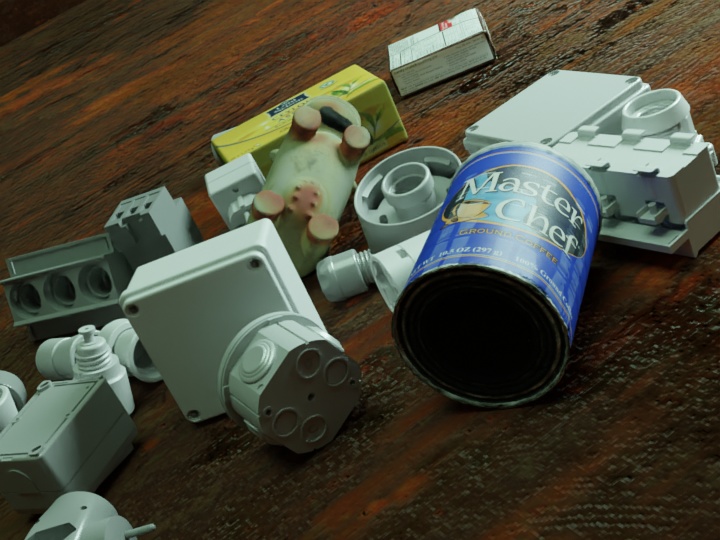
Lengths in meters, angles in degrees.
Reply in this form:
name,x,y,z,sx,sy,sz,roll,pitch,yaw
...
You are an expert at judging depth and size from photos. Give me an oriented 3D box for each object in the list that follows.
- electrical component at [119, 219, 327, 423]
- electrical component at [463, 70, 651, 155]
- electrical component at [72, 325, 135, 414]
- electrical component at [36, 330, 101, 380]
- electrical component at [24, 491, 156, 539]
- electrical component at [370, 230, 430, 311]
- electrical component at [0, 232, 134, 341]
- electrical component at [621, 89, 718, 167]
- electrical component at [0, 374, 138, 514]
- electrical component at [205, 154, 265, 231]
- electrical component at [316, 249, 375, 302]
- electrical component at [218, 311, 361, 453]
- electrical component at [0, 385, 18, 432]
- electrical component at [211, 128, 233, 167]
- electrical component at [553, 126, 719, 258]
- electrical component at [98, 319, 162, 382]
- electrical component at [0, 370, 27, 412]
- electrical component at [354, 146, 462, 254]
name,x,y,z,sx,sy,sz,roll,pitch,yaw
electrical component,-0.090,0.036,0.739,0.109,0.108,0.056,-20,24,11
electrical component,0.156,-0.103,0.832,0.109,0.056,0.109,-35,28,-19
electrical component,-0.193,0.078,0.793,0.040,0.078,0.040,-8,21,3
electrical component,-0.235,0.072,0.879,0.065,0.044,0.044,-6,32,43
electrical component,-0.156,0.167,0.630,0.079,0.043,0.077,-19,27,15
electrical component,0.040,0.004,0.742,0.047,0.055,0.055,-28,26,-11
electrical component,-0.254,0.013,0.975,0.121,0.078,0.063,-12,7,26
electrical component,0.215,-0.095,0.765,0.066,0.055,0.048,-6,33,36
electrical component,-0.200,0.118,0.739,0.062,0.061,0.096,-9,31,31
electrical component,-0.099,-0.053,0.958,0.047,0.065,0.076,-27,36,3
electrical component,0.000,0.000,0.808,0.061,0.035,0.035,-20,27,6
electrical component,-0.043,0.070,0.668,0.080,0.080,0.051,-36,33,-21
electrical component,-0.268,0.121,0.801,0.045,0.055,0.045,-21,27,11
electrical component,-0.117,-0.127,1.135,0.077,0.043,0.079,-17,28,17
electrical component,0.179,-0.055,0.716,0.079,0.063,0.121,-38,29,-23
electrical component,-0.175,0.062,0.838,0.055,0.045,0.045,5,40,48
electrical component,-0.290,0.111,0.851,0.045,0.045,0.055,-24,26,4
electrical component,0.046,-0.050,0.852,0.099,0.064,0.099,-16,41,15
